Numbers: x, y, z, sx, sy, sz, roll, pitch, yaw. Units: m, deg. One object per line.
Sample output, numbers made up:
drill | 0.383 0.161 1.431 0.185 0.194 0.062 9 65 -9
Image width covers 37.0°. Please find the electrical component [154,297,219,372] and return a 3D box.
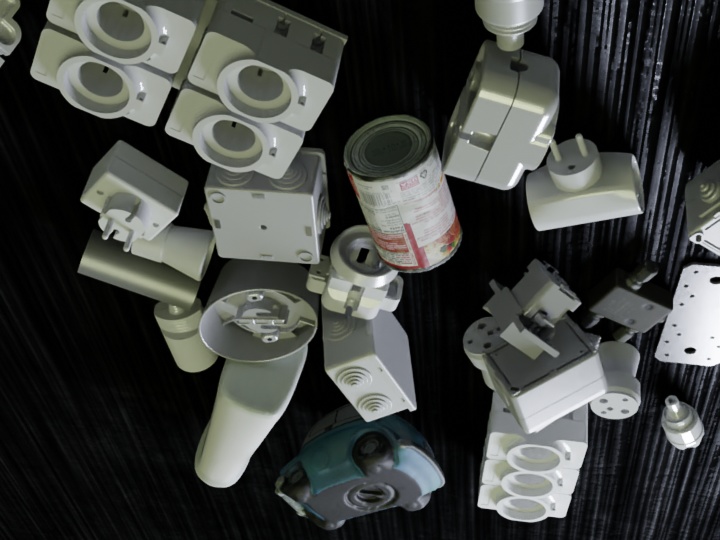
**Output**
electrical component | -0.160 0.053 0.987 0.043 0.043 0.081 1 140 11

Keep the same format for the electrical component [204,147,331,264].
electrical component | -0.072 -0.050 0.842 0.100 0.048 0.099 4 141 6

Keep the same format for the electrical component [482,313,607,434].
electrical component | 0.162 0.085 0.906 0.096 0.061 0.061 -28 129 -3

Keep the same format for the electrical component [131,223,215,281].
electrical component | -0.158 -0.021 0.900 0.065 0.044 0.044 18 140 -1

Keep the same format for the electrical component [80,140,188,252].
electrical component | -0.182 -0.048 0.843 0.066 0.076 0.047 32 136 -24

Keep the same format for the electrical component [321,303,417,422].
electrical component | 0.006 0.071 0.932 0.048 0.099 0.099 -21 133 15

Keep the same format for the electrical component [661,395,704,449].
electrical component | 0.297 0.138 0.999 0.035 0.035 0.061 -12 134 25

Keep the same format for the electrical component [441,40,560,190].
electrical component | 0.098 -0.103 0.735 0.059 0.053 0.095 15 141 -6

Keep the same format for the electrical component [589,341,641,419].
electrical component | 0.224 0.097 0.948 0.045 0.055 0.045 7 141 5

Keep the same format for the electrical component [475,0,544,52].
electrical component | 0.093 -0.165 0.669 0.043 0.043 0.062 1 141 11

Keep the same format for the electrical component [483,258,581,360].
electrical component | 0.141 0.029 0.871 0.042 0.081 0.063 33 107 -27

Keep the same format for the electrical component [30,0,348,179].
electrical component | -0.118 -0.142 0.730 0.186 0.060 0.105 22 139 -14

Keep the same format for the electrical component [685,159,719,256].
electrical component | 0.276 -0.045 0.760 0.096 0.061 0.062 27 138 -19

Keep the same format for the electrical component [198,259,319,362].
electrical component | -0.084 0.034 0.932 0.099 0.064 0.099 6 141 5

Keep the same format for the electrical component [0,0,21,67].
electrical component | -0.275 -0.160 0.736 0.057 0.078 0.058 1 145 45

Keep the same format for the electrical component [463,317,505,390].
electrical component | 0.120 0.074 0.951 0.045 0.045 0.055 -13 135 25

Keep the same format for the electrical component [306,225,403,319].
electrical component | 0.000 0.000 0.879 0.078 0.058 0.057 15 143 -5

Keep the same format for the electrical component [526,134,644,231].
electrical component | 0.157 -0.068 0.772 0.077 0.044 0.079 -10 137 22

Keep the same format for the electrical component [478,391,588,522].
electrical component | 0.168 0.185 1.061 0.089 0.061 0.150 6 141 5
